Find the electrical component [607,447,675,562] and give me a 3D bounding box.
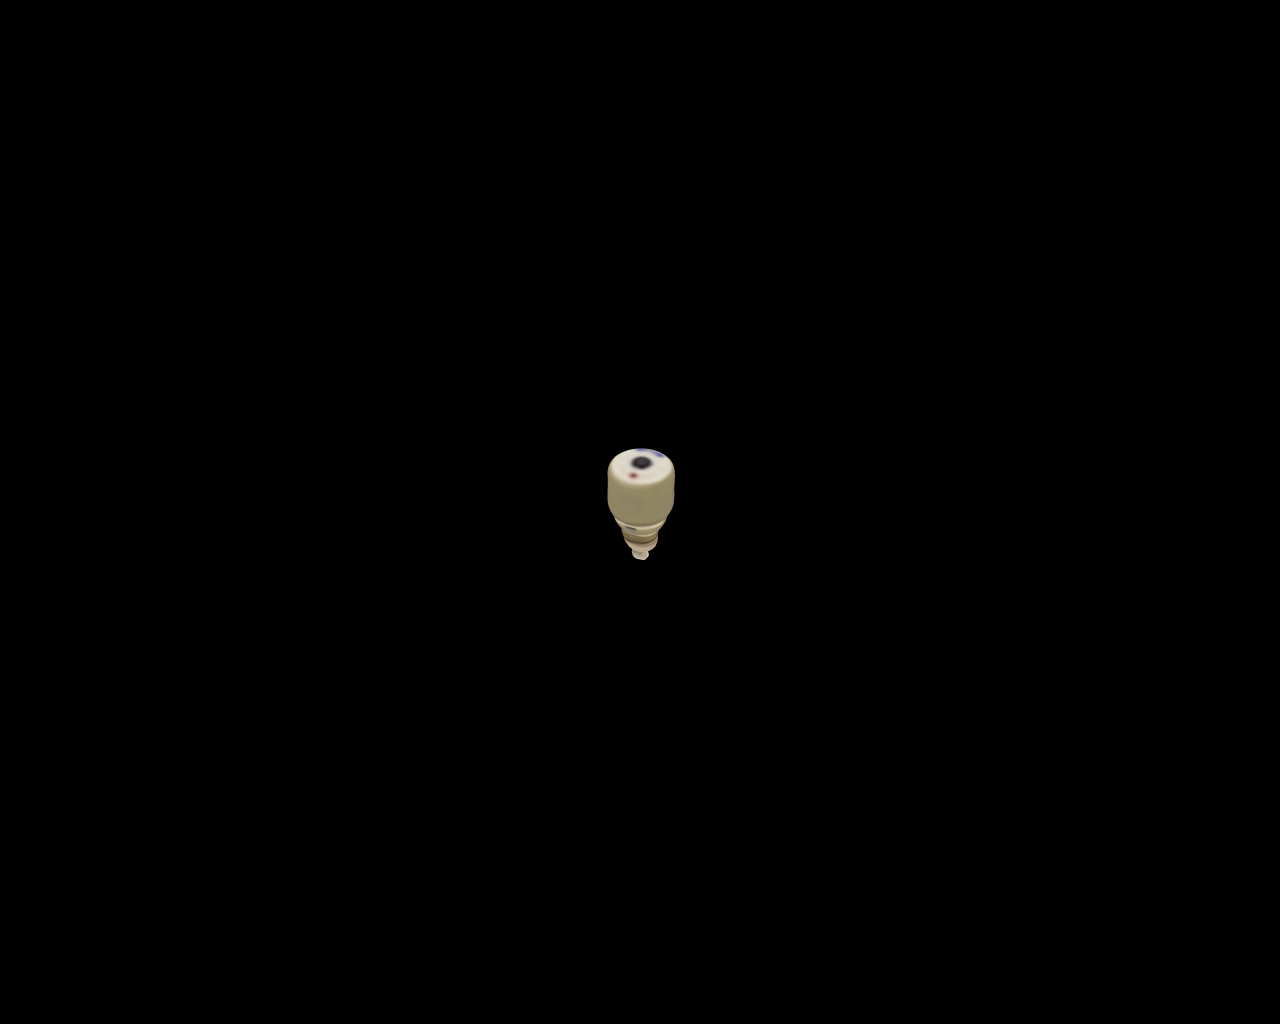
[{"bbox_3d":[0.001,-0.003,0.650,0.040,0.078,0.040,0,39,0],"label":"electrical component"}]
